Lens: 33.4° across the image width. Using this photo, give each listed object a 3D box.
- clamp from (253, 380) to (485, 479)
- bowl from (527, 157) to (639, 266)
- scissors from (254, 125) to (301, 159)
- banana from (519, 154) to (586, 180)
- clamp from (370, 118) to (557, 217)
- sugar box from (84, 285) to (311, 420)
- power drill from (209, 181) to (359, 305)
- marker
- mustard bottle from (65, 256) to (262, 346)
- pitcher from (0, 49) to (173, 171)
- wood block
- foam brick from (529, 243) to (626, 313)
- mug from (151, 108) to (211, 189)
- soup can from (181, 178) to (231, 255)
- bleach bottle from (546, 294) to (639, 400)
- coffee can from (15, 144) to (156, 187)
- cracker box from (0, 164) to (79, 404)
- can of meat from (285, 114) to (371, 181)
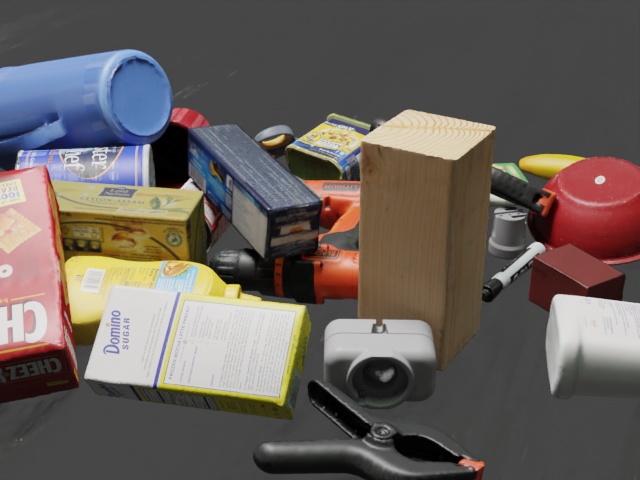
[{"bbox_3d":[0.037,0.165,0.823,0.172,0.039,0.120,16,33,27],"label":"clamp"},{"bbox_3d":[0.307,-0.043,1.165,0.162,0.055,0.162,-7,37,5],"label":"bowl"},{"bbox_3d":[-0.021,-0.129,1.352,0.201,0.096,0.016,-18,75,-28],"label":"scissors"},{"bbox_3d":[0.326,-0.069,1.268,0.069,0.037,0.198,-15,31,-30],"label":"banana"},{"bbox_3d":[0.162,-0.079,1.187,0.210,0.036,0.164,28,5,40],"label":"clamp"},{"bbox_3d":[-0.103,0.095,0.912,0.176,0.048,0.093,5,61,13],"label":"sugar box"},{"bbox_3d":[-0.007,0.001,1.117,0.184,0.057,0.187,5,31,12],"label":"power drill"},{"bbox_3d":[0.197,0.033,1.094,0.020,0.020,0.120,19,33,32],"label":"marker"},{"bbox_3d":[-0.150,0.059,1.002,0.191,0.058,0.096,2,38,4],"label":"mustard bottle"},{"bbox_3d":[-0.295,-0.147,1.248,0.243,0.149,0.144,-3,-18,41],"label":"pitcher"},{"bbox_3d":[0.093,0.000,0.958,0.091,0.206,0.090,15,31,27],"label":"wood block"},{"bbox_3d":[0.248,0.046,1.034,0.051,0.053,0.078,-16,32,-28],"label":"foam brick"},{"bbox_3d":[-0.163,-0.108,1.301,0.117,0.093,0.081,22,23,-4],"label":"mug"},{"bbox_3d":[-0.132,-0.028,1.161,0.068,0.068,0.102,7,28,13],"label":"soup can"},{"bbox_3d":[0.327,0.101,0.921,0.251,0.068,0.102,5,28,5],"label":"bleach bottle"},{"bbox_3d":[-0.252,-0.050,1.165,0.140,0.103,0.103,-3,28,-5],"label":"coffee can"},{"bbox_3d":[-0.307,0.041,0.937,0.164,0.072,0.214,-11,51,-7],"label":"cracker box"},{"bbox_3d":[0.020,-0.104,1.303,0.102,0.057,0.083,23,47,39],"label":"can of meat"}]
